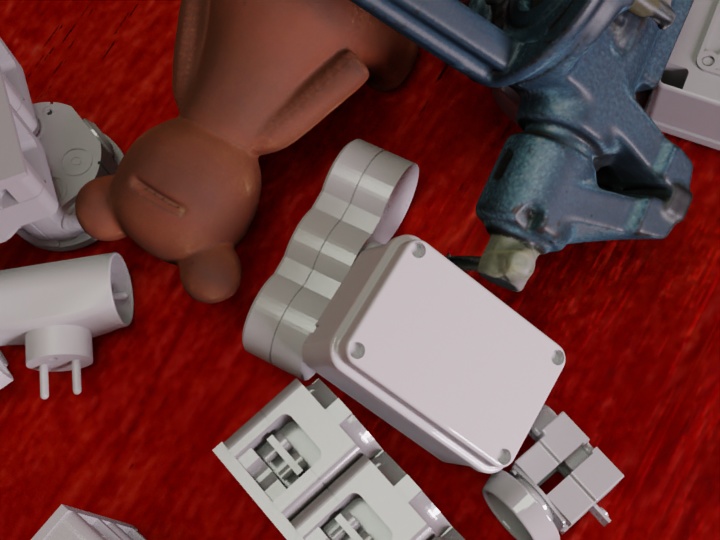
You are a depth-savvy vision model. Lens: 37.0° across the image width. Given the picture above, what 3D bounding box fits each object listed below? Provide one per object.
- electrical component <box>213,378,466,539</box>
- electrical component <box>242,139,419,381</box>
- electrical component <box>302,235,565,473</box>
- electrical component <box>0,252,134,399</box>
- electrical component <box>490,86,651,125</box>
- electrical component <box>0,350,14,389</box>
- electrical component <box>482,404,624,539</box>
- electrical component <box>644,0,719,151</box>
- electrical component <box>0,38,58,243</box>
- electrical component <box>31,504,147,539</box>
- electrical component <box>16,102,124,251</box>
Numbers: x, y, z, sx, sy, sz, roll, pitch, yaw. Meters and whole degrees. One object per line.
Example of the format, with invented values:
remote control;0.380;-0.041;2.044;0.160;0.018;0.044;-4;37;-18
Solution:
electrical component;0.006;0.130;0.534;0.062;0.089;0.150;-41;72;-8
electrical component;0.000;0.000;0.598;0.074;0.052;0.138;25;76;14
electrical component;0.038;0.043;0.549;0.113;0.057;0.078;37;72;-16
electrical component;-0.172;0.034;0.612;0.077;0.043;0.079;-9;71;4
electrical component;0.122;-0.126;0.633;0.099;0.064;0.099;-2;81;16
electrical component;-0.243;0.048;0.609;0.057;0.058;0.078;-36;71;-9
electrical component;0.097;0.111;0.554;0.055;0.048;0.066;-38;71;-14
electrical component;0.231;-0.121;0.609;0.109;0.056;0.108;21;75;13
electrical component;-0.270;-0.052;0.584;0.186;0.060;0.105;-20;68;-2
electrical component;-0.168;0.211;0.519;0.060;0.105;0.186;37;79;16
electrical component;-0.181;-0.055;0.639;0.080;0.051;0.080;-2;71;6
